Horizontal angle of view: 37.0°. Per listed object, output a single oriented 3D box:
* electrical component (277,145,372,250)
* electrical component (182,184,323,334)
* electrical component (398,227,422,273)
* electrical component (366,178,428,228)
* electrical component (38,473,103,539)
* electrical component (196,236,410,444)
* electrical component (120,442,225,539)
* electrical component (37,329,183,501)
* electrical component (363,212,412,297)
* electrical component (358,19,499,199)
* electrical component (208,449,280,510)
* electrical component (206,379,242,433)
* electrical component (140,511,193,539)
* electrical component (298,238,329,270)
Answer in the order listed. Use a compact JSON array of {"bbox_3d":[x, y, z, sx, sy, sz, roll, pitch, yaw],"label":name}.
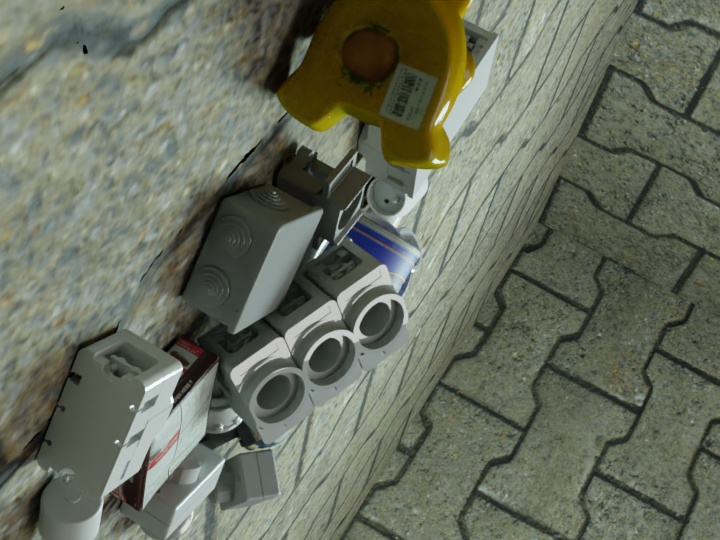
[{"bbox_3d":[-0.031,-0.060,0.830,0.042,0.064,0.081,-52,166,-35],"label":"electrical component"},{"bbox_3d":[-0.078,-0.011,0.779,0.099,0.048,0.100,-64,169,19],"label":"electrical component"},{"bbox_3d":[0.004,-0.004,1.162,0.074,0.052,0.138,-17,-176,33],"label":"electrical component"},{"bbox_3d":[0.032,-0.071,1.140,0.079,0.044,0.077,-62,169,24],"label":"electrical component"},{"bbox_3d":[-0.197,0.172,0.727,0.040,0.040,0.078,-49,164,-47],"label":"electrical component"},{"bbox_3d":[-0.040,0.057,0.858,0.150,0.062,0.089,-35,133,-18],"label":"electrical component"},{"bbox_3d":[-0.152,0.166,0.901,0.083,0.047,0.075,-43,159,-58],"label":"electrical component"},{"bbox_3d":[-0.155,0.089,0.678,0.089,0.050,0.056,-64,168,19],"label":"electrical component"},{"bbox_3d":[0.000,0.000,1.049,0.099,0.099,0.064,-58,175,-16],"label":"electrical component"},{"bbox_3d":[0.063,-0.157,1.015,0.150,0.062,0.089,-56,168,-22],"label":"electrical component"},{"bbox_3d":[-0.132,0.215,1.085,0.076,0.047,0.083,-3,163,-27],"label":"electrical component"},{"bbox_3d":[-0.120,0.102,0.894,0.048,0.048,0.062,-52,157,-40],"label":"electrical component"},{"bbox_3d":[-0.172,0.218,0.954,0.048,0.048,0.062,-57,176,-19],"label":"electrical component"},{"bbox_3d":[-0.050,-0.025,0.886,0.081,0.043,0.043,-57,169,-18],"label":"electrical component"}]
